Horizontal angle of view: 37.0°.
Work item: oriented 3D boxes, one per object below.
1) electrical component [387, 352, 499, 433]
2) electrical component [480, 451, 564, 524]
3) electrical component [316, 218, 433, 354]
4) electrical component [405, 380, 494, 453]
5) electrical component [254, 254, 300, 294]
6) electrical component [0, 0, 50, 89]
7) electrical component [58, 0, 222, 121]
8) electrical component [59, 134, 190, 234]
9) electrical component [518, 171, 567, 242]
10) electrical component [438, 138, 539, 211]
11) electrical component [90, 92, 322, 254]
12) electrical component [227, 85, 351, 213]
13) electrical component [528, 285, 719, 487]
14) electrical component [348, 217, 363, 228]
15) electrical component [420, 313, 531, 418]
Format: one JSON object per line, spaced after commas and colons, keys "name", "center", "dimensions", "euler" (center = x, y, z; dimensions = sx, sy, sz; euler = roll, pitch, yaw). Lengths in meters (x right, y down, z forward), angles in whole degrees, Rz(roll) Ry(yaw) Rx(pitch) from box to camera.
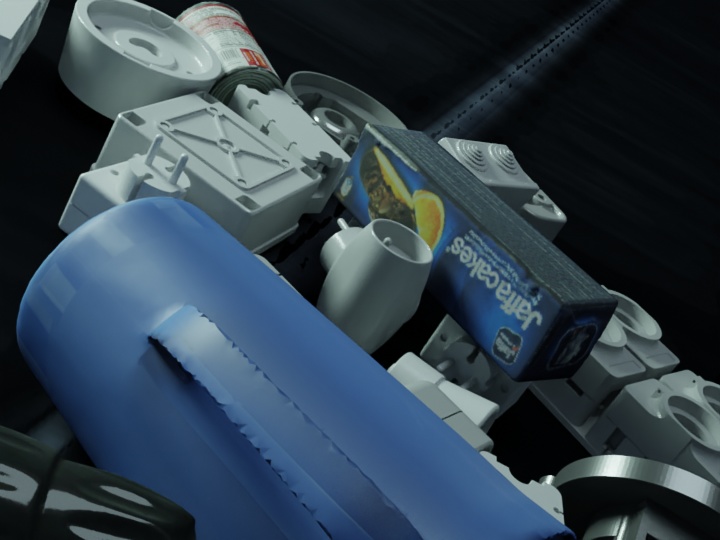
{"name": "electrical component", "center": [0.043, 0.078, 0.628], "dimensions": [0.065, 0.044, 0.044], "euler": [35, 26, 17]}
{"name": "electrical component", "center": [0.064, 0.143, 0.523], "dimensions": [0.050, 0.055, 0.089], "euler": [28, 26, -8]}
{"name": "electrical component", "center": [0.000, 0.000, 0.674], "dimensions": [0.044, 0.077, 0.079], "euler": [7, 35, -39]}
{"name": "electrical component", "center": [0.017, 0.095, 0.555], "dimensions": [0.059, 0.053, 0.095], "euler": [44, 29, 22]}
{"name": "electrical component", "center": [-0.054, 0.042, 0.569], "dimensions": [0.089, 0.055, 0.050], "euler": [44, 29, 25]}
{"name": "electrical component", "center": [-0.262, -0.168, 0.699], "dimensions": [0.089, 0.061, 0.150], "euler": [24, 28, -16]}
{"name": "electrical component", "center": [-0.159, -0.140, 0.760], "dimensions": [0.108, 0.060, 0.108], "euler": [25, 27, -14]}
{"name": "electrical component", "center": [-0.122, -0.040, 0.614], "dimensions": [0.066, 0.076, 0.047], "euler": [37, 27, 11]}
{"name": "electrical component", "center": [0.119, -0.049, 0.902], "dimensions": [0.054, 0.059, 0.095], "euler": [5, 37, -42]}
{"name": "electrical component", "center": [0.074, -0.055, 0.824], "dimensions": [0.100, 0.100, 0.048], "euler": [-1, 54, -48]}
{"name": "electrical component", "center": [-0.097, -0.058, 0.693], "dimensions": [0.109, 0.056, 0.109], "euler": [36, 27, 9]}
{"name": "electrical component", "center": [-0.060, -0.083, 0.776], "dimensions": [0.050, 0.055, 0.089], "euler": [-4, 44, -50]}
{"name": "electrical component", "center": [0.193, 0.087, 0.750], "dimensions": [0.105, 0.060, 0.186], "euler": [-3, 43, -49]}
{"name": "electrical component", "center": [0.014, -0.015, 0.759], "dimensions": [0.046, 0.040, 0.040], "euler": [27, 26, -24]}
{"name": "electrical component", "center": [0.073, 0.059, 0.685], "dimensions": [0.066, 0.047, 0.077], "euler": [40, 28, 16]}
